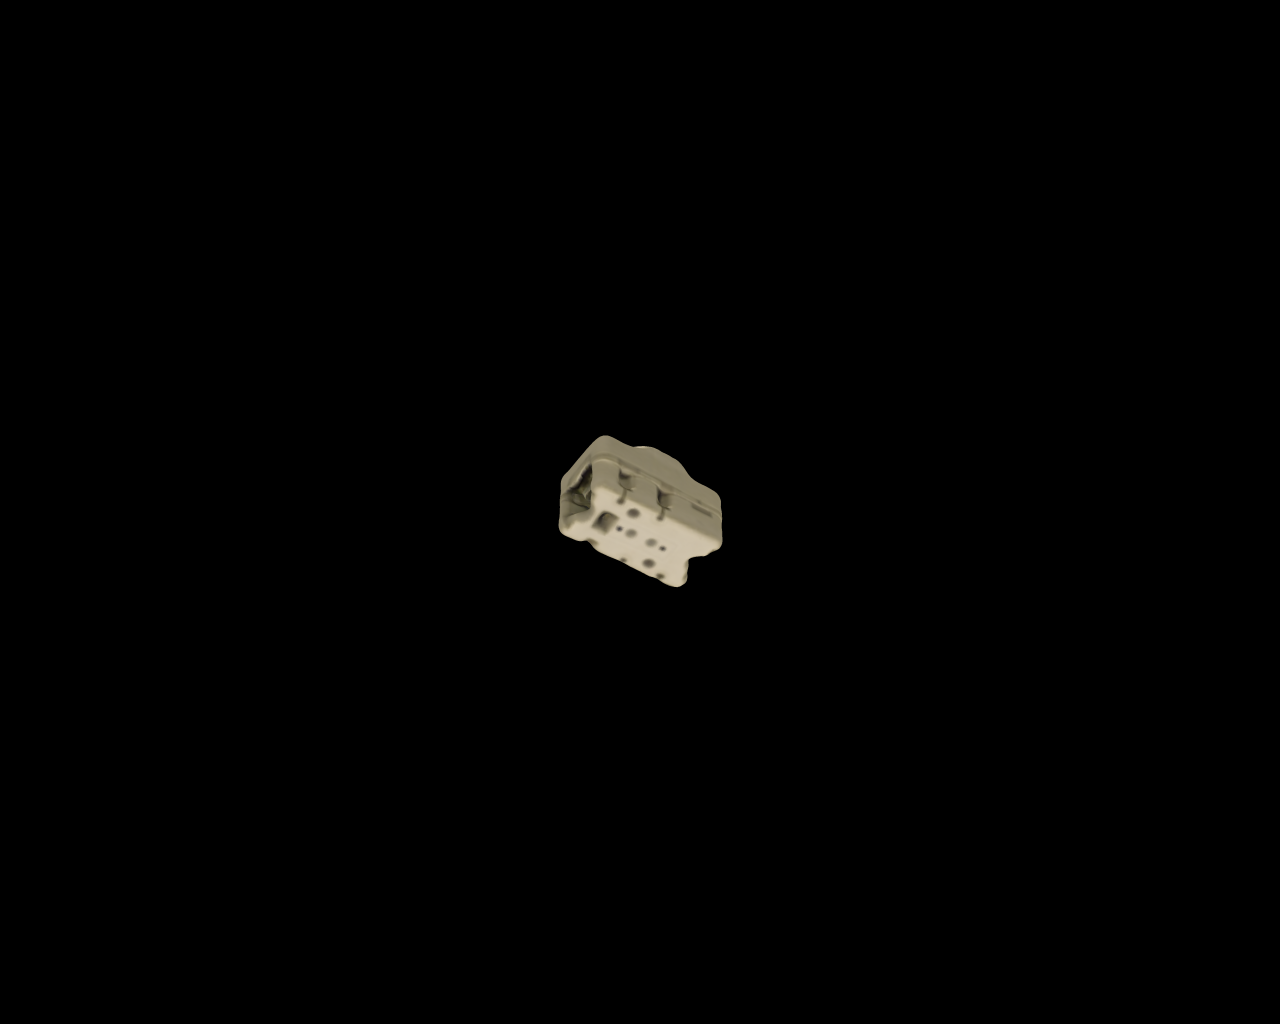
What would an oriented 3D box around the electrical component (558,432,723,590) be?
[{"bbox_3d":[0.001,-0.003,0.650,0.089,0.056,0.050,27,-53,-22],"label":"electrical component"}]
